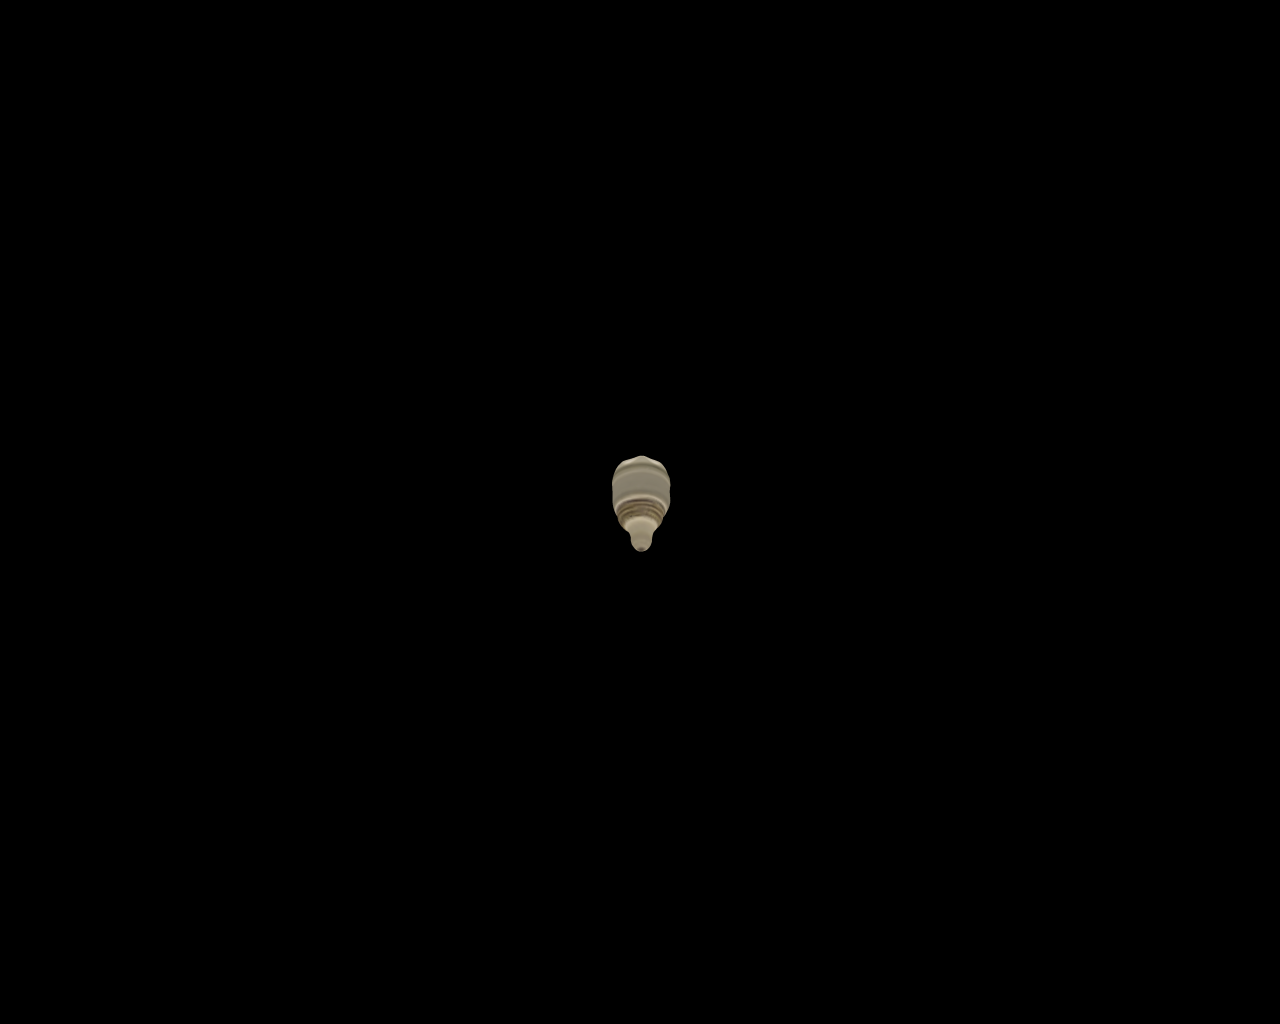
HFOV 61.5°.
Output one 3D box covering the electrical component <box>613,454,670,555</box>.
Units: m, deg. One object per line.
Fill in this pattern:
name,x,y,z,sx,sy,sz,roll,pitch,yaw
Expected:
electrical component,0.001,-0.003,0.650,0.035,0.061,0.035,0,-35,0
